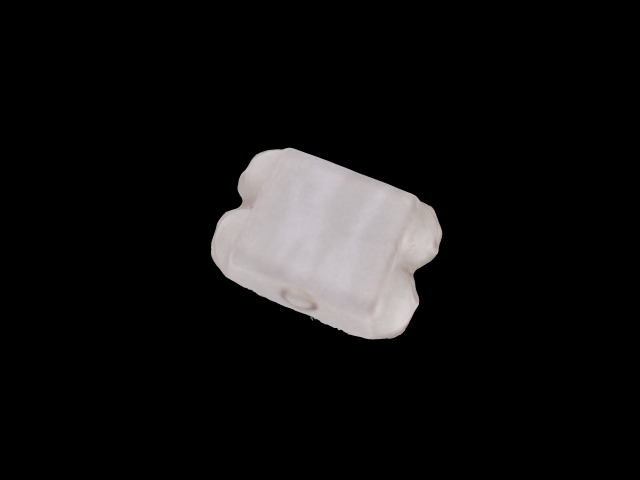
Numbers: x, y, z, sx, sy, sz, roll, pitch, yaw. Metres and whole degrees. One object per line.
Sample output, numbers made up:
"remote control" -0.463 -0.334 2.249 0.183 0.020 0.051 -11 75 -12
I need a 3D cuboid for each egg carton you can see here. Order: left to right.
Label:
"egg carton" 0.004 0.001 0.400 0.150 0.069 0.107 21 72 7
